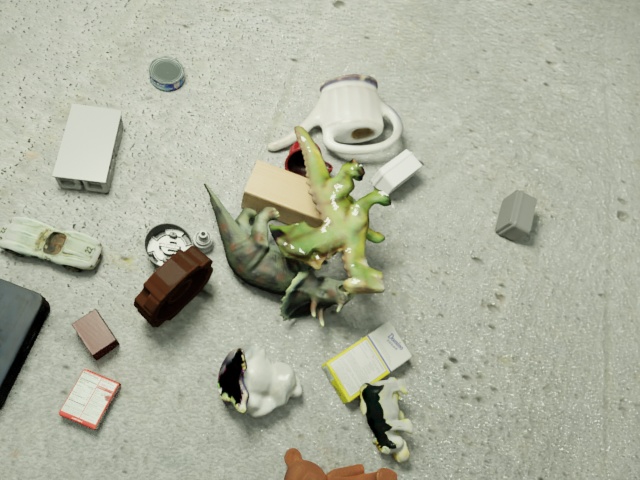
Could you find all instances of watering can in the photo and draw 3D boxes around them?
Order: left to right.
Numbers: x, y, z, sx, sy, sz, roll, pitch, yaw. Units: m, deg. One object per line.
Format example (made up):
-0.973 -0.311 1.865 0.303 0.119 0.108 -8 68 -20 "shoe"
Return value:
0.038 -0.317 1.317 0.348 0.102 0.228 -2 66 -5 "watering can"

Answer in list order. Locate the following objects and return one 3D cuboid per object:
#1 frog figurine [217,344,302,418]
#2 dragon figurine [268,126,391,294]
-0.118 0.278 1.026 0.159 0.121 0.140 14 48 -48 "frog figurine"
0.003 -0.054 1.070 0.246 0.119 0.414 -33 73 -33 "dragon figurine"
